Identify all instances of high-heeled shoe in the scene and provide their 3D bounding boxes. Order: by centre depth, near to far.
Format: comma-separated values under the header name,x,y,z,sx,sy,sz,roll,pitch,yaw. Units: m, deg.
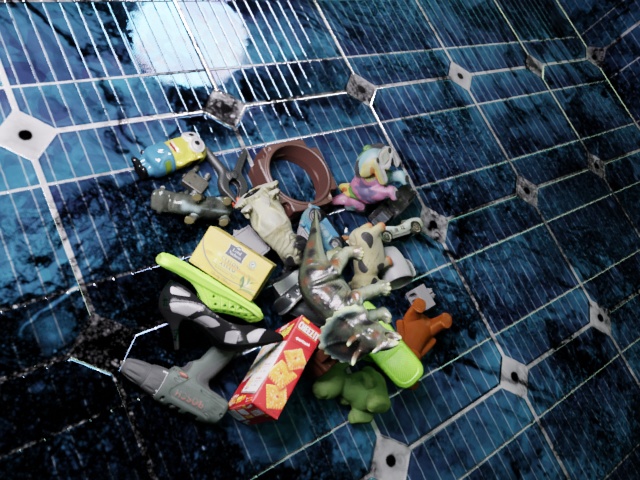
name,x,y,z,sx,sy,sz,roll,pitch,yaw
high-heeled shoe,-0.202,0.151,1.102,0.249,0.086,0.145,1,72,-17

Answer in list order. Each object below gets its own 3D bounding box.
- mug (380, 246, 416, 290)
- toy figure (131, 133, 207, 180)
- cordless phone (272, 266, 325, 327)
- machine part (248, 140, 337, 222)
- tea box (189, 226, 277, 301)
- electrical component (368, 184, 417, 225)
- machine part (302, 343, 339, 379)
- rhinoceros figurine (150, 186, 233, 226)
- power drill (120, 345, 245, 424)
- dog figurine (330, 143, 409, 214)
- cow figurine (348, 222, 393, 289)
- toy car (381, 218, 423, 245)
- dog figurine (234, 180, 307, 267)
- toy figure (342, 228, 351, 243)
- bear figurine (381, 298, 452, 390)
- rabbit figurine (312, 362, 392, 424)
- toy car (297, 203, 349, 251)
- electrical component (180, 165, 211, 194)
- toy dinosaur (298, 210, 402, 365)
name,x,y,z,sx,sy,sz,roll,pitch,yaw
mug,0.208,0.070,1.467,0.109,0.080,0.107,-7,61,-26
toy figure,-0.359,-0.200,1.289,0.180,0.089,0.082,-31,97,-27
cordless phone,-0.008,0.133,1.253,0.146,0.184,0.088,-37,130,-35
machine part,-0.070,-0.158,1.422,0.201,0.087,0.201,-18,77,-32
tea box,-0.196,0.052,1.216,0.170,0.068,0.098,31,91,5
electrical component,0.200,-0.089,1.517,0.058,0.115,0.134,45,54,2
machine part,0.019,0.243,1.225,0.056,0.179,0.179,48,54,-2
rhinoceros figurine,-0.294,-0.083,1.245,0.190,0.112,0.073,6,106,-22
power drill,-0.264,0.254,1.119,0.232,0.086,0.207,39,50,-6
dog figurine,0.110,-0.156,1.437,0.191,0.219,0.108,53,47,-30
cow figurine,0.121,0.061,1.391,0.127,0.086,0.194,-21,108,-33
toy car,0.207,-0.018,1.511,0.202,0.073,0.056,-16,79,-34
dog figurine,-0.110,-0.032,1.301,0.121,0.172,0.190,-28,114,4
toy figure,0.046,0.026,1.413,0.058,0.064,0.154,38,54,24
bear figurine,0.240,0.266,1.362,0.120,0.132,0.196,31,49,-3
rabbit figurine,0.065,0.327,1.236,0.170,0.121,0.159,19,52,-23
toy car,-0.003,-0.004,1.337,0.103,0.109,0.162,-36,74,8
electrical component,-0.310,-0.140,1.320,0.063,0.021,0.094,35,56,-9
toy dinosaur,0.028,0.107,1.157,0.192,0.131,0.405,-21,53,-29
